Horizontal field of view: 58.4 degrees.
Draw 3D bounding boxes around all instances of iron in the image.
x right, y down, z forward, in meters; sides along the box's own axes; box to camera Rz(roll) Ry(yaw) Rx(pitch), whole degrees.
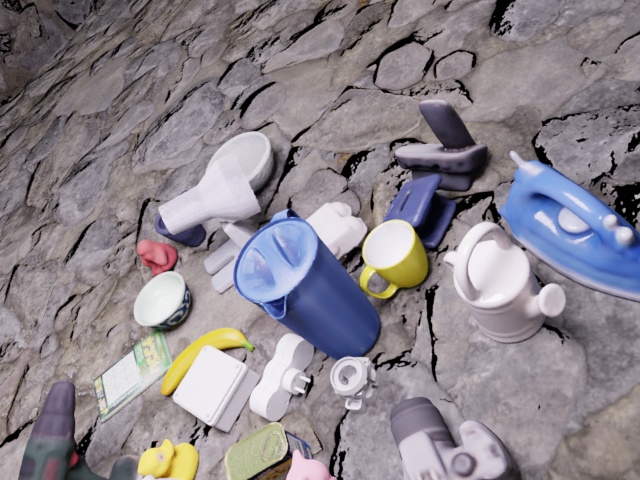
[{"bbox_3d":[0.349,-0.026,0.760,0.118,0.142,0.257,-42,44,0],"label":"iron"}]

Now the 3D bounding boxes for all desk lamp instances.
[{"bbox_3d":[-0.183,-0.033,1.074,0.203,0.214,0.117,-39,45,3],"label":"desk lamp"}]

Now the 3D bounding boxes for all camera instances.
[{"bbox_3d":[0.147,0.257,0.711,0.143,0.101,0.136,-32,45,10],"label":"camera"}]

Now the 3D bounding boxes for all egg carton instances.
[{"bbox_3d":[0.009,0.004,1.019,0.150,0.070,0.107,-40,44,1],"label":"egg carton"}]

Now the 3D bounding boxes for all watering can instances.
[{"bbox_3d":[0.233,0.051,0.743,0.172,0.195,0.101,2,59,35],"label":"watering can"}]

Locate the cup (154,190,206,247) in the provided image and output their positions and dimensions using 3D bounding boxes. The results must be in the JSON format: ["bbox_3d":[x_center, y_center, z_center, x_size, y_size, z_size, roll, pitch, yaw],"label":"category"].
[{"bbox_3d":[-0.288,-0.039,1.235,0.091,0.095,0.118,-2,57,33],"label":"cup"}]

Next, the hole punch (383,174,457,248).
[{"bbox_3d":[0.155,-0.050,0.946,0.100,0.091,0.109,12,65,39],"label":"hole punch"}]

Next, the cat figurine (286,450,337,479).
[{"bbox_3d":[-0.010,0.344,0.739,0.067,0.118,0.128,-10,53,28],"label":"cat figurine"}]

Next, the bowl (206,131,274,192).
[{"bbox_3d":[-0.163,-0.151,1.250,0.167,0.075,0.167,-18,49,22],"label":"bowl"}]

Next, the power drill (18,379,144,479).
[{"bbox_3d":[-0.381,0.364,0.910,0.075,0.209,0.229,-9,53,29],"label":"power drill"}]

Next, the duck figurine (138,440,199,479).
[{"bbox_3d":[-0.253,0.366,0.909,0.077,0.086,0.105,19,69,42],"label":"duck figurine"}]

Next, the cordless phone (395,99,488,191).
[{"bbox_3d":[0.185,-0.171,0.950,0.147,0.186,0.094,4,60,36],"label":"cordless phone"}]

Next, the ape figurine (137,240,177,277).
[{"bbox_3d":[-0.356,0.032,1.229,0.077,0.092,0.076,29,77,44],"label":"ape figurine"}]

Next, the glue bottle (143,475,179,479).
[{"bbox_3d":[-0.246,0.378,0.833,0.037,0.174,0.078,25,74,43],"label":"glue bottle"}]
